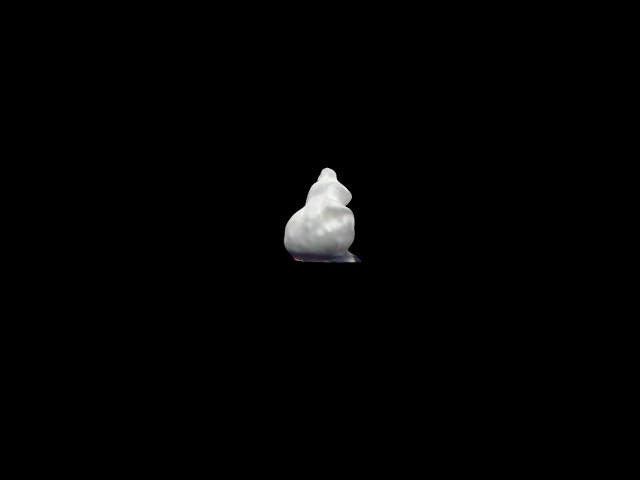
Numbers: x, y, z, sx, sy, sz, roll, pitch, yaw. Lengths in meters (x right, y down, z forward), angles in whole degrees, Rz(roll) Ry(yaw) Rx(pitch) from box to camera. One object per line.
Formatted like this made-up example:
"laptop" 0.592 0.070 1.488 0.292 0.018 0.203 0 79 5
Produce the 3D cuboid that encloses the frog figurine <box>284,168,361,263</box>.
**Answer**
"frog figurine" 0.003 -0.043 0.850 0.123 0.160 0.137 1 -2 -27
